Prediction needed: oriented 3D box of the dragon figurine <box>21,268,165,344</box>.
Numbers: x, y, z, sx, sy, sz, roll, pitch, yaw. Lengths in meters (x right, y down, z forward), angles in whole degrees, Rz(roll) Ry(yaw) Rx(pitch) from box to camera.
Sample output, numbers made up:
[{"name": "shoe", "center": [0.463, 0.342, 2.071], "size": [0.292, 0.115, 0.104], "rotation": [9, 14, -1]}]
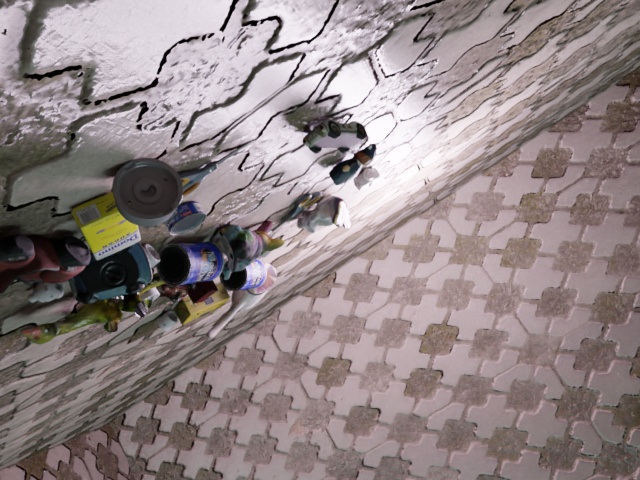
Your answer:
[{"name": "dragon figurine", "center": [-0.513, 0.148, 1.245], "size": [0.241, 0.122, 0.414], "rotation": [-18, 5, 26]}]

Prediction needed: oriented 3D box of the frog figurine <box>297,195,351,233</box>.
[{"name": "frog figurine", "center": [0.005, -0.083, 1.646], "size": [0.159, 0.121, 0.139], "rotation": [2, 14, 27]}]

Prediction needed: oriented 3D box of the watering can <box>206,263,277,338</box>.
[{"name": "watering can", "center": [-0.277, 0.209, 1.897], "size": [0.220, 0.104, 0.355], "rotation": [-47, 4, 43]}]
